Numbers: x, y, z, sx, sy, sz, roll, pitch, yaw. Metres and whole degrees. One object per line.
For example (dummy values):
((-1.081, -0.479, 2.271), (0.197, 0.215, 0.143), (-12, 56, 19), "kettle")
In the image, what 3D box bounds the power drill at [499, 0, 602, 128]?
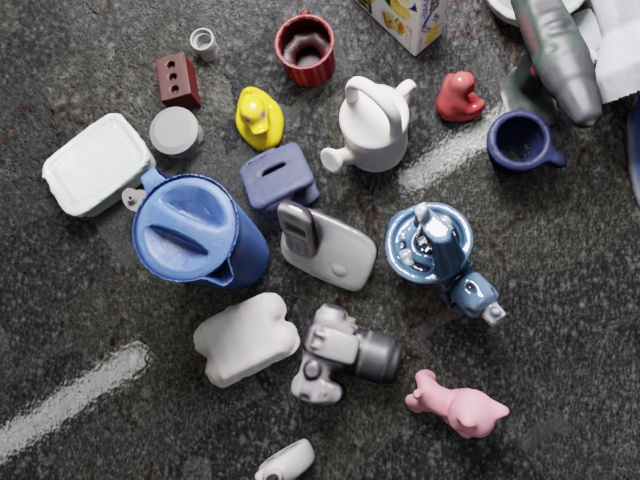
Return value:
((0.316, -0.231, 0.802), (0.075, 0.208, 0.229), (-15, 78, 4), "power drill")

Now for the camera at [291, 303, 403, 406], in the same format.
((0.042, 0.174, 0.817), (0.136, 0.101, 0.143), (16, 82, 9), "camera")

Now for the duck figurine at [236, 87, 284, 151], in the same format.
((-0.103, -0.202, 0.909), (0.077, 0.086, 0.104), (-20, 78, 3), "duck figurine")

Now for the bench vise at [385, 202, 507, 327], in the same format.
((0.178, 0.018, 0.768), (0.207, 0.220, 0.121), (30, 85, 11), "bench vise")

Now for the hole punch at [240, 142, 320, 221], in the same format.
((-0.067, -0.095, 0.883), (0.108, 0.091, 0.101), (-26, 78, 2), "hole punch")

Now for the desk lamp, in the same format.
((0.402, -0.271, 0.797), (0.118, 0.213, 0.203), (-23, 78, 2), "desk lamp")

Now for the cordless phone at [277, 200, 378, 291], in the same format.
((0.007, 0.003, 0.808), (0.147, 0.185, 0.094), (22, 83, 10), "cordless phone")

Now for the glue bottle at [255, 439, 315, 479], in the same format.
((-0.053, 0.310, 0.766), (0.078, 0.173, 0.037), (-29, 77, 1), "glue bottle")

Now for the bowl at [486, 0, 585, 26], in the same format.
((0.331, -0.399, 0.899), (0.167, 0.075, 0.167), (-1, 80, 7), "bowl")

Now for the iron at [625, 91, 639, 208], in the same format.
((0.514, -0.111, 0.792), (0.118, 0.141, 0.258), (-1, 80, 7), "iron")

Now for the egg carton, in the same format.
((-0.111, 0.147, 0.855), (0.150, 0.069, 0.107), (-28, 78, 1), "egg carton")

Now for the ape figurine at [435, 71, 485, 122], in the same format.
((0.214, -0.225, 0.873), (0.076, 0.092, 0.078), (-22, 78, 3), "ape figurine")

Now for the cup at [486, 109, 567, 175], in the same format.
((0.298, -0.128, 0.844), (0.117, 0.095, 0.092), (27, 84, 11), "cup")

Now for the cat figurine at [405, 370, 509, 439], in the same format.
((0.184, 0.228, 0.781), (0.127, 0.118, 0.067), (19, 83, 10), "cat figurine")

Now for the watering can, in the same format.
((0.075, -0.166, 0.826), (0.100, 0.194, 0.173), (21, 83, 10), "watering can")
